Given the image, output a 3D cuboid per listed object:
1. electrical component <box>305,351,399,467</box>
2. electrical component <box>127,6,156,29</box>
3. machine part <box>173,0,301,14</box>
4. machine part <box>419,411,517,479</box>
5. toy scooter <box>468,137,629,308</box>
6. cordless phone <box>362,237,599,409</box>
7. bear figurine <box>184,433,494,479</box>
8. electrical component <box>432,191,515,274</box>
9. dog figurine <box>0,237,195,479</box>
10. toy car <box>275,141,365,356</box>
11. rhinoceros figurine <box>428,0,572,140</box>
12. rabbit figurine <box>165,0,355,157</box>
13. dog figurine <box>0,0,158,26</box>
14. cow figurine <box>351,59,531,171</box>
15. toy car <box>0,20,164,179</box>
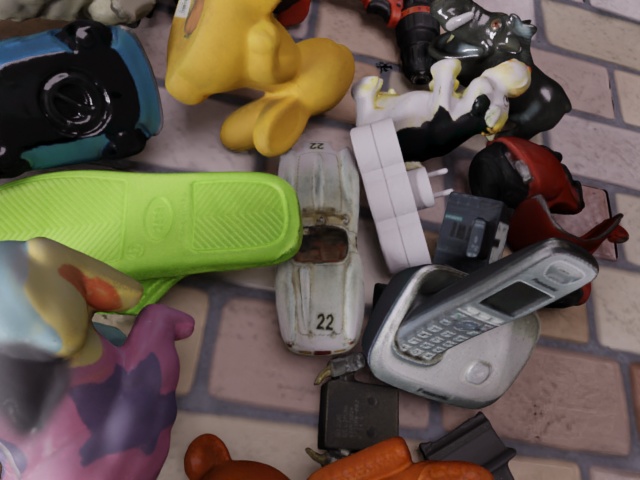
[{"bbox_3d":[0.027,0.141,0.421,0.078,0.045,0.102,14,63,-6],"label":"electrical component"},{"bbox_3d":[-0.199,-0.262,0.555,0.063,0.021,0.094,18,63,-22],"label":"electrical component"},{"bbox_3d":[-0.088,-0.303,0.555,0.179,0.056,0.179,-5,71,14],"label":"machine part"},{"bbox_3d":[0.139,0.212,0.422,0.084,0.039,0.139,-17,69,-27],"label":"machine part"},{"bbox_3d":[0.238,-0.028,0.539,0.135,0.075,0.184,-15,73,-21],"label":"toy scooter"},{"bbox_3d":[0.134,0.055,0.397,0.146,0.184,0.089,24,52,-25],"label":"cordless phone"},{"bbox_3d":[-0.003,0.181,0.328,0.196,0.132,0.120,4,76,4],"label":"bear figurine"},{"bbox_3d":[0.129,-0.001,0.463,0.048,0.119,0.074,15,98,29],"label":"electrical component"},{"bbox_3d":[-0.151,0.130,0.309,0.109,0.191,0.219,-15,55,22],"label":"dog figurine"},{"bbox_3d":[-0.001,-0.001,0.466,0.074,0.056,0.202,-1,65,0],"label":"toy car"},{"bbox_3d":[0.181,-0.179,0.558,0.190,0.112,0.073,39,61,-19],"label":"rhinoceros figurine"},{"bbox_3d":[-0.041,-0.155,0.481,0.173,0.122,0.162,10,95,-39],"label":"rabbit figurine"},{"bbox_3d":[-0.258,-0.225,0.486,0.172,0.191,0.121,19,59,-58],"label":"dog figurine"},{"bbox_3d":[0.118,-0.118,0.520,0.167,0.068,0.098,-6,81,20],"label":"cow figurine"},{"bbox_3d":[-0.220,-0.110,0.442,0.162,0.103,0.109,-25,111,-26],"label":"toy car"}]
